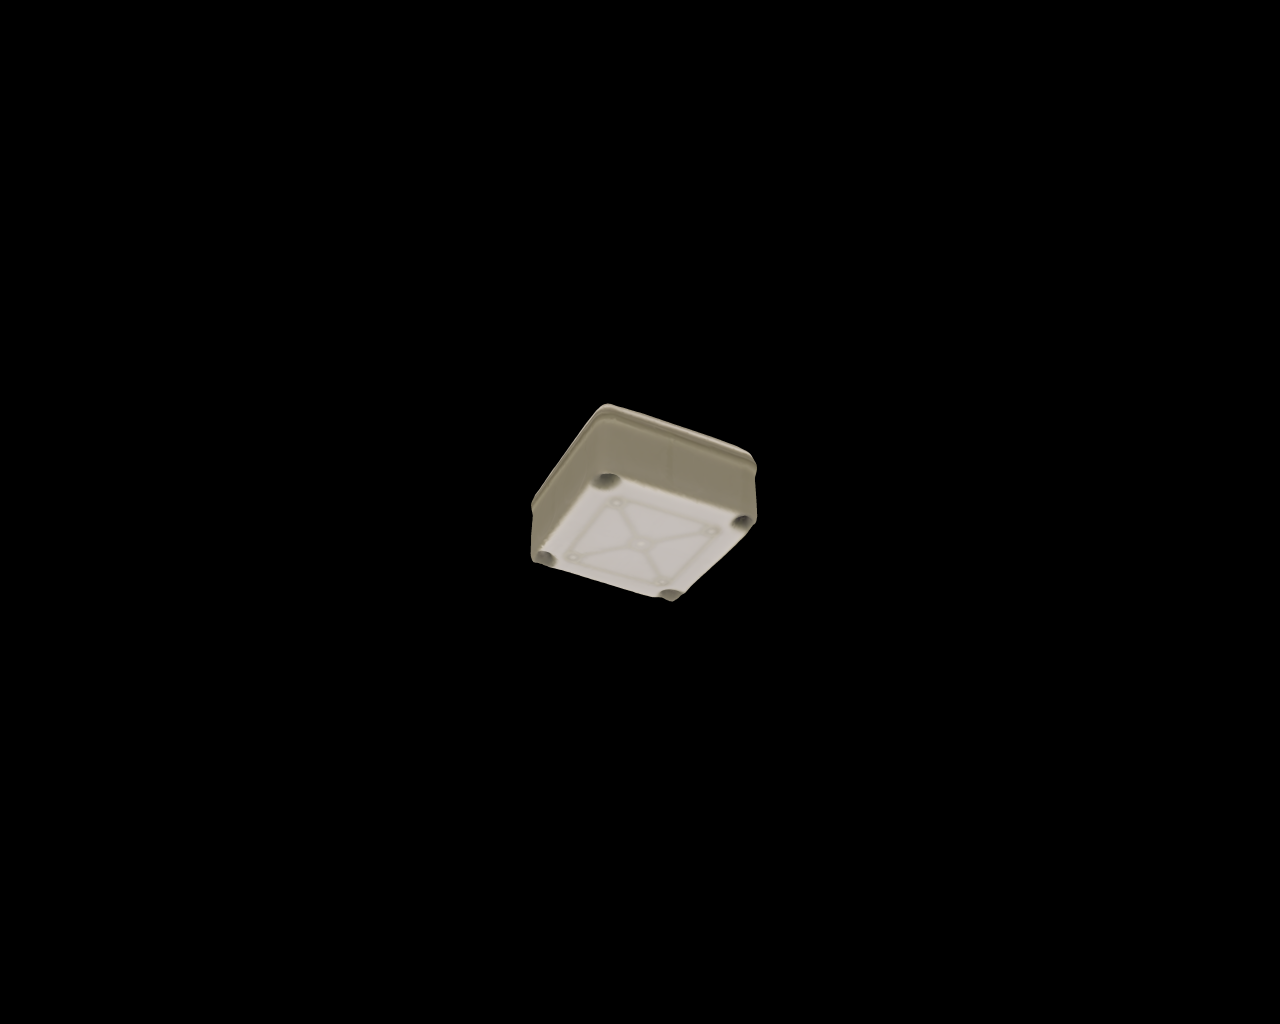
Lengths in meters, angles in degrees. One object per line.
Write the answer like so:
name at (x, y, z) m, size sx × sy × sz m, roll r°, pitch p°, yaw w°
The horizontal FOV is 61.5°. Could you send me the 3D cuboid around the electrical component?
electrical component at (0.001, -0.003, 0.650) m, size 0.109 × 0.056 × 0.108 m, roll 17°, pitch -40°, yaw -22°
